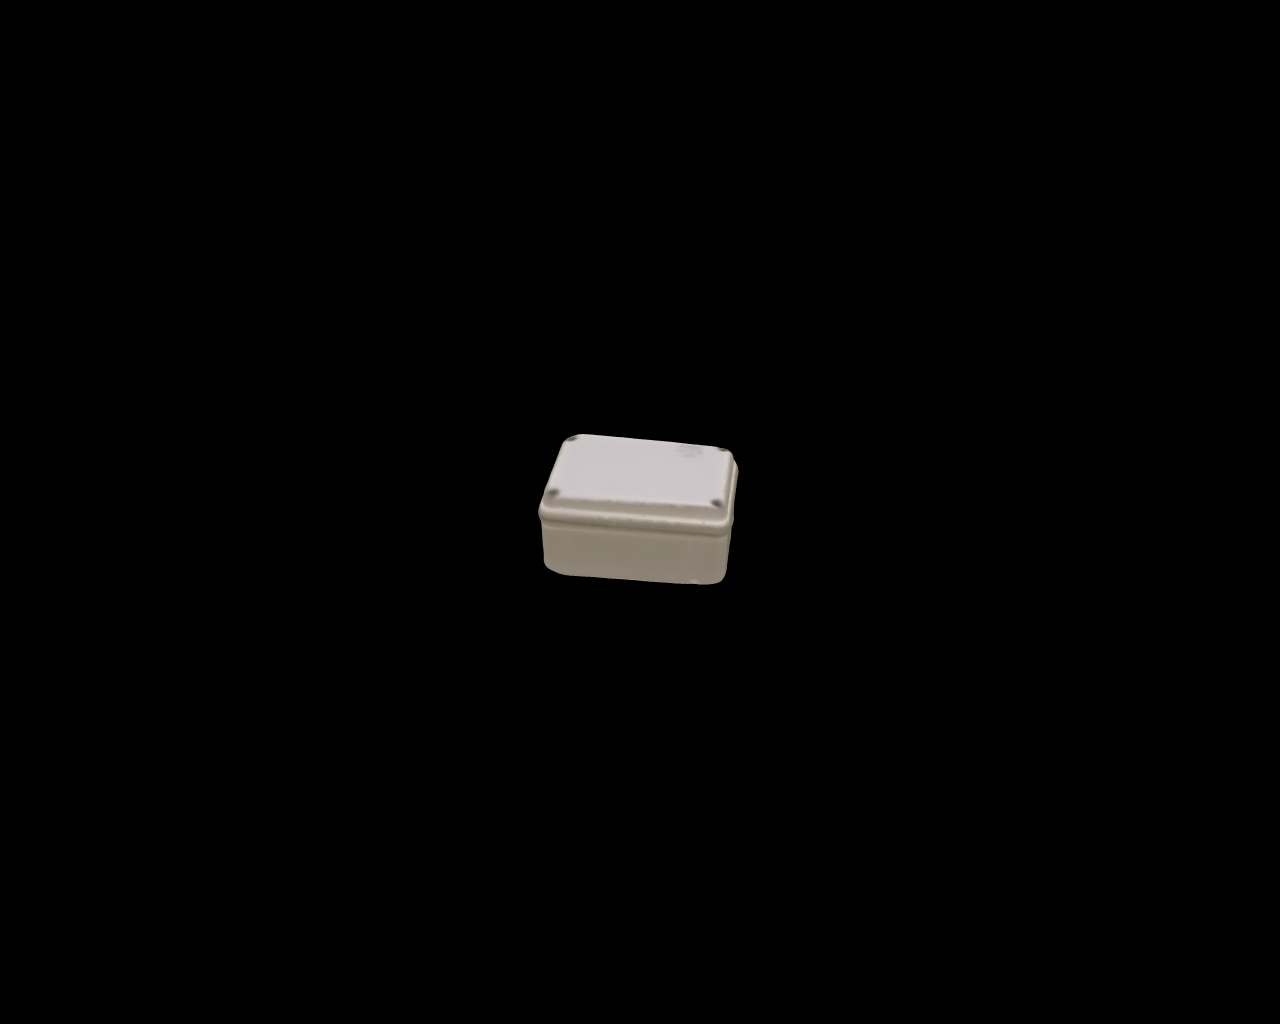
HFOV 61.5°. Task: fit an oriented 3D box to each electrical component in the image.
[{"bbox_3d":[0.001,-0.003,0.650,0.113,0.057,0.078,5,36,7],"label":"electrical component"}]
